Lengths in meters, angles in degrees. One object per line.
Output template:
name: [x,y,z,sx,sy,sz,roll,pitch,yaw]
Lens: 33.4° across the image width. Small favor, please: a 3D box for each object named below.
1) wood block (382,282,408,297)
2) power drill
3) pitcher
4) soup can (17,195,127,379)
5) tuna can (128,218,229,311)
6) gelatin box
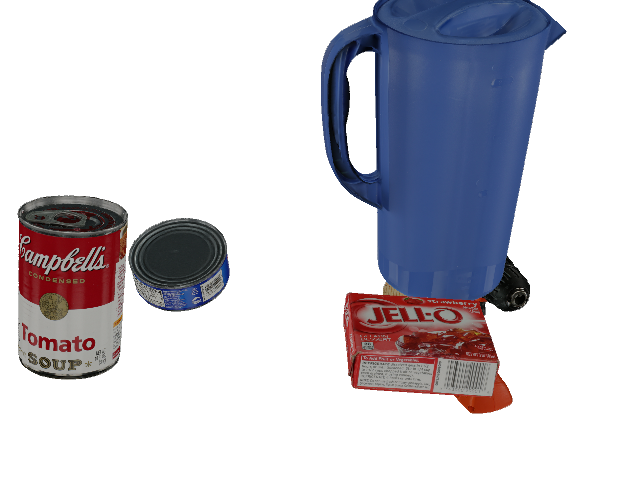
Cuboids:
wood block: [0.160,0.073,1.623,0.091,0.090,0.206,5,21,14]
power drill: [0.167,0.084,1.125,0.057,0.188,0.184,-9,24,-14]
pitcher: [0.093,-0.073,0.852,0.149,0.243,0.144,18,36,26]
soup can: [-0.161,0.029,0.688,0.068,0.102,0.068,6,21,-2]
tuna can: [-0.123,0.021,0.937,0.086,0.034,0.086,-2,44,2]
gelatin box: [0.060,0.063,0.663,0.089,0.030,0.073,4,26,-4]
